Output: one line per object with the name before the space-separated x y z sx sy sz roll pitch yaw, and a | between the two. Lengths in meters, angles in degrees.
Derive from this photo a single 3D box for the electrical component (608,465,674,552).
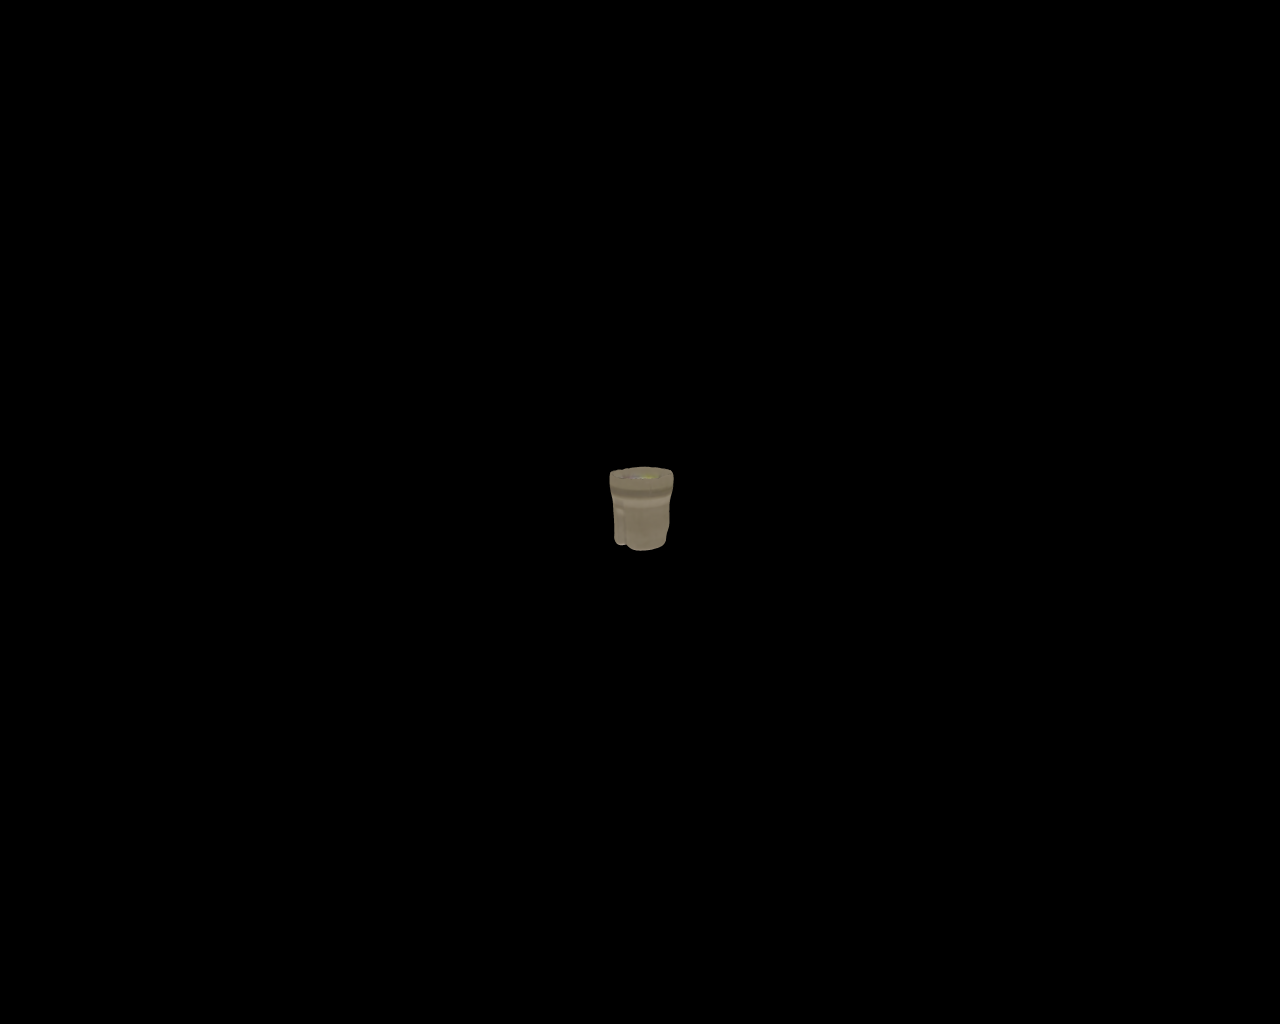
electrical component | 0.001 -0.003 0.650 0.040 0.046 0.040 0 13 0
